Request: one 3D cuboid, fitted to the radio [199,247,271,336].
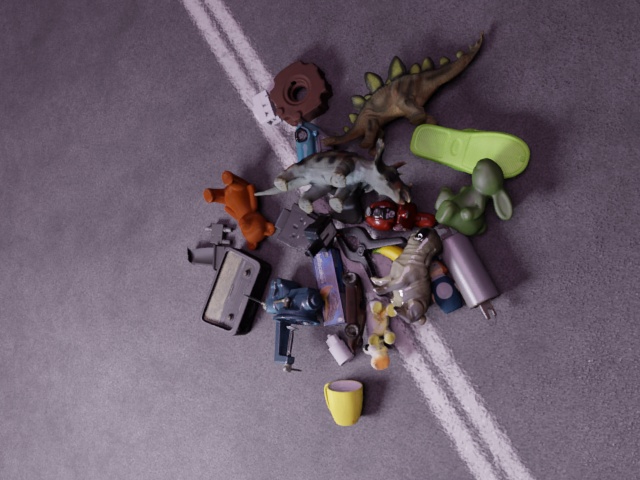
[{"bbox_3d":[-0.233,0.146,1.496,0.131,0.073,0.229,22,94,25],"label":"radio"}]

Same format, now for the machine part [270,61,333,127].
[{"bbox_3d":[-0.055,-0.407,1.489,0.180,0.056,0.179,-3,81,23],"label":"machine part"}]

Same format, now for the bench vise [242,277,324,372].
[{"bbox_3d":[-0.087,0.214,1.378,0.224,0.128,0.240,-8,70,38],"label":"bench vise"}]

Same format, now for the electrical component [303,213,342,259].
[{"bbox_3d":[-0.003,-0.004,1.351,0.048,0.074,0.119,7,52,45],"label":"electrical component"}]

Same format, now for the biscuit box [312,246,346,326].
[{"bbox_3d":[0.030,0.119,1.387,0.063,0.059,0.202,-15,78,22],"label":"biscuit box"}]

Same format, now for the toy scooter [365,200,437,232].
[{"bbox_3d":[0.183,-0.059,1.298,0.184,0.135,0.075,7,89,26],"label":"toy scooter"}]

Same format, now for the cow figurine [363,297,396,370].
[{"bbox_3d":[0.139,0.227,1.314,0.068,0.098,0.167,4,90,-12],"label":"cow figurine"}]

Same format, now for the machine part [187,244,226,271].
[{"bbox_3d":[-0.327,0.051,1.568,0.139,0.039,0.084,4,96,24],"label":"machine part"}]

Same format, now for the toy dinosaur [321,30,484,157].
[{"bbox_3d":[0.210,-0.357,1.339,0.472,0.105,0.198,-24,71,11],"label":"toy dinosaur"}]

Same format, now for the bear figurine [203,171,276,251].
[{"bbox_3d":[-0.218,-0.076,1.488,0.120,0.132,0.196,-36,65,25],"label":"bear figurine"}]

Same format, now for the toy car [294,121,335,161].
[{"bbox_3d":[-0.011,-0.237,1.427,0.103,0.109,0.161,-6,90,7],"label":"toy car"}]

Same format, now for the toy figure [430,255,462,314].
[{"bbox_3d":[0.287,0.097,1.277,0.064,0.057,0.154,-18,72,-16],"label":"toy figure"}]

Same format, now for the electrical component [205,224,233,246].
[{"bbox_3d":[-0.297,-0.016,1.572,0.094,0.021,0.063,5,87,24],"label":"electrical component"}]

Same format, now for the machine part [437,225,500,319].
[{"bbox_3d":[0.341,0.069,1.243,0.079,0.079,0.243,-31,71,18],"label":"machine part"}]

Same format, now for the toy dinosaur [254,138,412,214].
[{"bbox_3d":[0.027,-0.164,1.312,0.405,0.192,0.131,10,132,37],"label":"toy dinosaur"}]

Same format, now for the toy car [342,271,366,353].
[{"bbox_3d":[0.085,0.172,1.310,0.053,0.089,0.202,-5,58,5],"label":"toy car"}]

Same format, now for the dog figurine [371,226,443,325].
[{"bbox_3d":[0.234,0.083,1.235,0.190,0.121,0.172,-43,107,10],"label":"dog figurine"}]

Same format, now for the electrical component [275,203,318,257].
[{"bbox_3d":[-0.053,-0.031,1.444,0.134,0.058,0.115,27,94,24],"label":"electrical component"}]

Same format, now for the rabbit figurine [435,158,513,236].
[{"bbox_3d":[0.361,-0.095,1.213,0.159,0.121,0.170,30,117,3],"label":"rabbit figurine"}]

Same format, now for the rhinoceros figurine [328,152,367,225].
[{"bbox_3d":[0.072,-0.133,1.390,0.112,0.073,0.190,-5,82,25],"label":"rhinoceros figurine"}]
